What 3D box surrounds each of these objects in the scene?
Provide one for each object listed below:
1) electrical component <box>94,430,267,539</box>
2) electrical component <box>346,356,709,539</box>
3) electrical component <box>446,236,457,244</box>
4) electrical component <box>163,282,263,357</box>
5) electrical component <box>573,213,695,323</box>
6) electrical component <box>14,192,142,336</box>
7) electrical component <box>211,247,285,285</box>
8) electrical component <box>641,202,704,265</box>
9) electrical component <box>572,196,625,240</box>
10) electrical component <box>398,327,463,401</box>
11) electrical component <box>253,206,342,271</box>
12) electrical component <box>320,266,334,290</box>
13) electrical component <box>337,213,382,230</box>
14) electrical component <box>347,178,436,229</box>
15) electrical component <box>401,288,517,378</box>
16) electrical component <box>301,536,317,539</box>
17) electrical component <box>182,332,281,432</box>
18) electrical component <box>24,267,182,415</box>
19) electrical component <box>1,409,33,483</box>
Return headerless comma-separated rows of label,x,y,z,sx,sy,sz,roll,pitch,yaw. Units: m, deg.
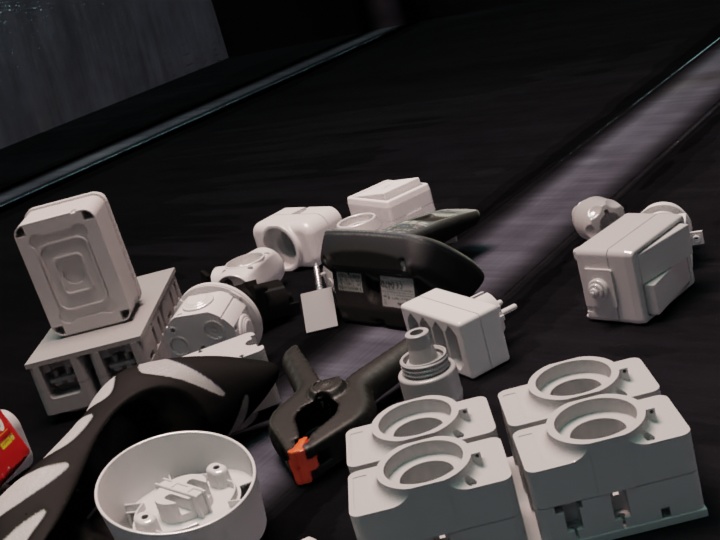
electrical component,-0.110,0.148,0.674,0.099,0.064,0.099,-14,18,5
electrical component,0.088,0.112,0.622,0.186,0.060,0.105,-15,18,3
electrical component,0.068,-0.029,1.098,0.061,0.035,0.035,-10,19,13
electrical component,-0.129,0.055,0.941,0.080,0.080,0.051,-10,25,17
electrical component,0.216,0.000,0.843,0.061,0.061,0.096,4,27,46
electrical component,-0.253,-0.007,0.972,0.078,0.113,0.057,-14,21,5
electrical component,-0.130,0.012,1.125,0.079,0.044,0.077,-8,20,25
electrical component,0.259,-0.028,0.918,0.066,0.048,0.055,-9,27,22
electrical component,0.221,-0.048,1.013,0.043,0.043,0.062,-19,17,-11
electrical component,0.048,0.072,0.769,0.043,0.062,0.043,-14,18,5
electrical component,-0.070,-0.035,1.198,0.095,0.053,0.059,1,24,42
electrical component,0.000,0.000,1.058,0.078,0.040,0.040,-24,20,-25
electrical component,0.003,-0.026,1.109,0.048,0.055,0.066,-22,19,-19
electrical component,0.032,-0.068,1.200,0.062,0.061,0.096,-26,21,-29
electrical component,0.089,0.041,0.851,0.076,0.047,0.083,-24,20,-25
electrical component,-0.040,0.174,0.572,0.062,0.048,0.048,-24,19,-3
electrical component,-0.114,0.095,0.847,0.089,0.055,0.050,-20,18,-13
electrical component,-0.232,0.067,1.020,0.105,0.060,0.186,-14,18,5
electrical component,-0.320,0.149,0.863,0.095,0.053,0.059,-4,22,33
